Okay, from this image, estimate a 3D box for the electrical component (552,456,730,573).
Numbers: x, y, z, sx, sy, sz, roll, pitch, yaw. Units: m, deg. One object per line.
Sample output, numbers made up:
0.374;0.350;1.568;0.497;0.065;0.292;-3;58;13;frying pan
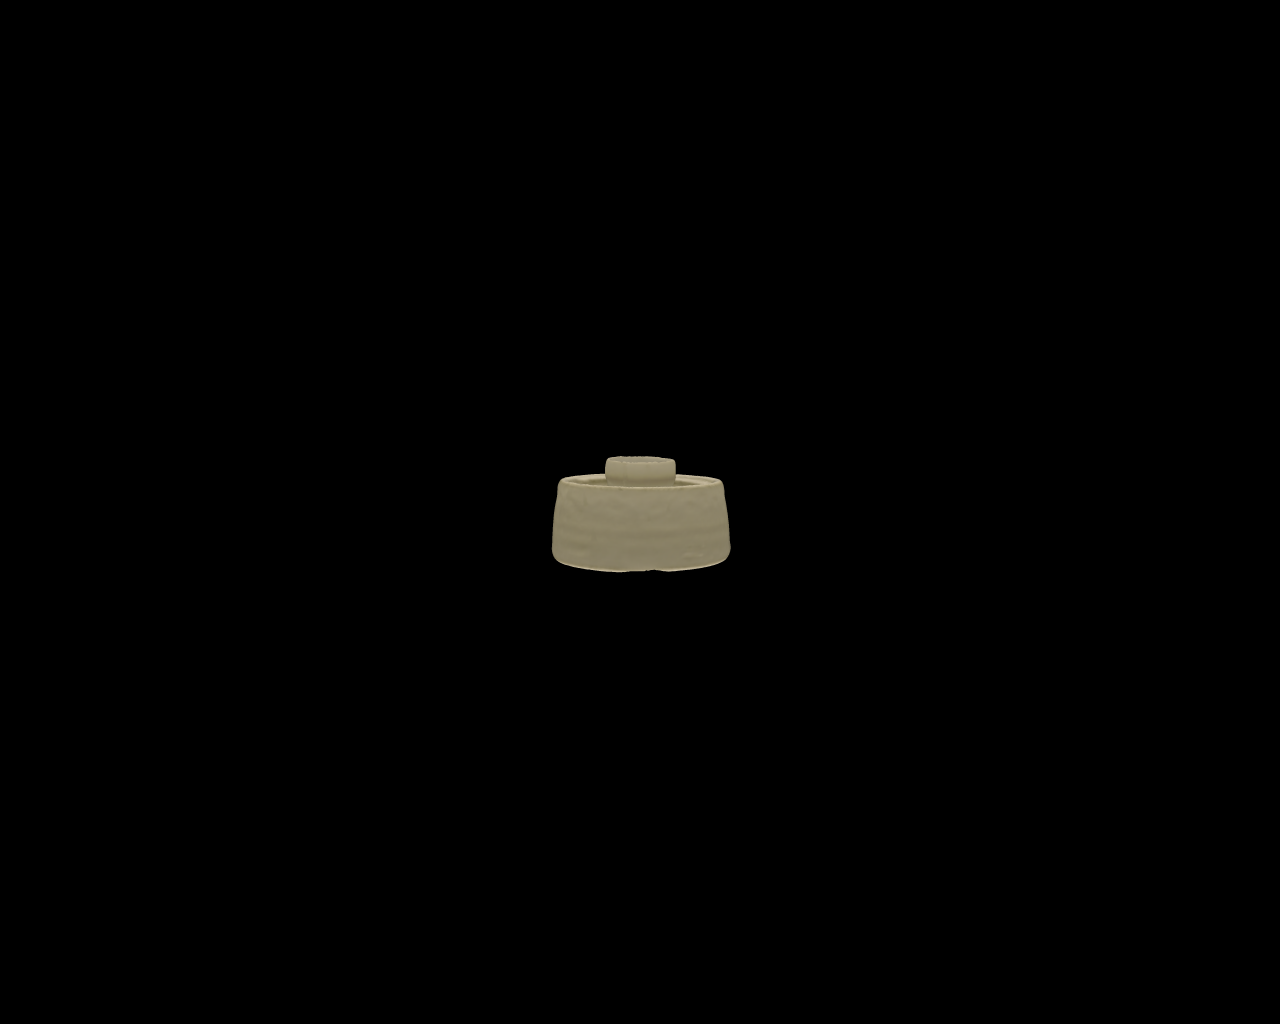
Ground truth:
0.001;-0.003;0.650;0.108;0.060;0.108;0;7;0;electrical component
